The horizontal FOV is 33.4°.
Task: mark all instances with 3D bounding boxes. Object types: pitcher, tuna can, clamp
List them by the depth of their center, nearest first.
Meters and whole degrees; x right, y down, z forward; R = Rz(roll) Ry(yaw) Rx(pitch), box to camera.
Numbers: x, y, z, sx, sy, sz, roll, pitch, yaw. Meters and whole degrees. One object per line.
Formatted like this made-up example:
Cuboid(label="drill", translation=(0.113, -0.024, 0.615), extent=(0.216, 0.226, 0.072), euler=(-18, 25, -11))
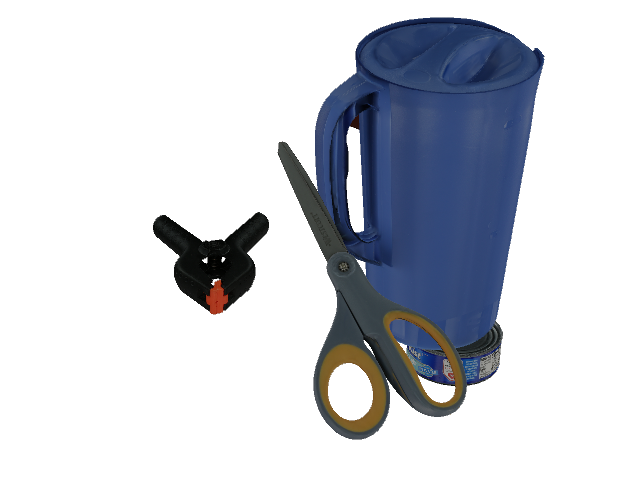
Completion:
Cuboid(label="pitcher", translation=(0.082, -0.036, 0.816), extent=(0.149, 0.243, 0.145), euler=(7, 34, 11))
Cuboid(label="tuna can", translation=(0.120, 0.095, 0.962), extent=(0.086, 0.034, 0.086), euler=(0, 26, 0))
Cuboid(label="clamp", translation=(-0.097, 0.015, 1.066), extent=(0.120, 0.039, 0.171), euler=(-11, 33, -12))

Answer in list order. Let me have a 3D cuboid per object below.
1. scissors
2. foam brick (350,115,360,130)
Cuboid(label="scissors", translation=(0.003, 0.034, 0.641), extent=(0.096, 0.202, 0.016), euler=(-37, -19, -15))
Cuboid(label="foam brick", translation=(0.077, -0.153, 1.238), extent=(0.078, 0.053, 0.051), euler=(23, 34, 26))
